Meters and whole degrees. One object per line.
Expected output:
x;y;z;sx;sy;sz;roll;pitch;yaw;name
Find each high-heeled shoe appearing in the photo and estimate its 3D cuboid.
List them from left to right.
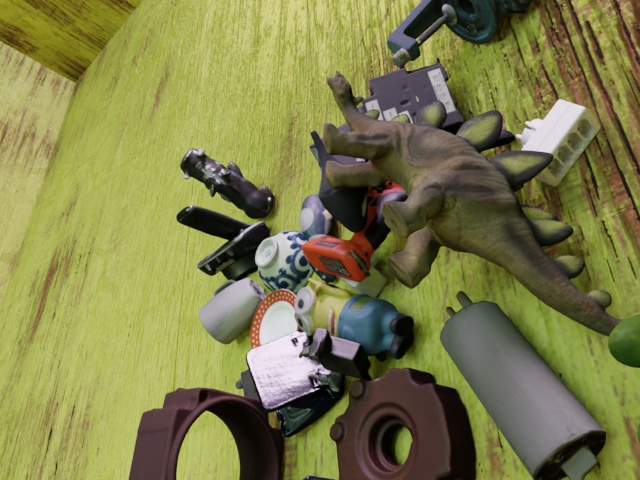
0.043;-0.091;0.773;0.086;0.249;0.145;-27;92;18;high-heeled shoe

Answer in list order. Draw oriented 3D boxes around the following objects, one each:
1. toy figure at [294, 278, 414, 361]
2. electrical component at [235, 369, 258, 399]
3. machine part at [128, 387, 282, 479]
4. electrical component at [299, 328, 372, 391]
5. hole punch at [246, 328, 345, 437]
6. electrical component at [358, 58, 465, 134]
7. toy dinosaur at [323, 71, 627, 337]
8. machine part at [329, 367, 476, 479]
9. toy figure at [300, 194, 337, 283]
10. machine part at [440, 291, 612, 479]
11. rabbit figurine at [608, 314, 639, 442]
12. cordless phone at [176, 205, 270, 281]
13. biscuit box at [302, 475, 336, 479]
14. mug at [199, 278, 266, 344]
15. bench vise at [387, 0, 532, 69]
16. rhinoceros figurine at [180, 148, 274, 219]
0.043;0.107;0.722;0.180;0.089;0.082;10;81;38;toy figure
-0.103;0.235;0.849;0.094;0.021;0.063;-34;60;40;electrical component
-0.145;0.309;0.718;0.087;0.201;0.201;-22;53;37;machine part
0.019;0.154;0.675;0.078;0.102;0.045;15;56;28;electrical component
-0.031;0.200;0.762;0.116;0.092;0.142;-22;41;-8;hole punch
0.125;-0.182;0.765;0.134;0.058;0.115;-16;71;7;electrical component
0.150;-0.044;0.574;0.198;0.105;0.472;-27;62;-14;toy dinosaur
0.090;0.234;0.615;0.179;0.056;0.179;-25;52;37;machine part
-0.001;-0.002;0.864;0.064;0.058;0.154;102;165;-54;toy figure
0.193;0.144;0.534;0.079;0.079;0.243;-48;41;17;machine part
0.290;0.109;0.406;0.121;0.159;0.170;-29;32;48;rabbit figurine
-0.197;0.003;0.980;0.147;0.184;0.089;-30;52;34;cordless phone
0.018;0.373;0.606;0.059;0.062;0.203;-48;39;18;biscuit box
-0.149;0.113;0.951;0.107;0.080;0.110;-38;38;11;mug
0.180;-0.347;0.796;0.240;0.128;0.224;-45;57;-7;bench vise
-0.178;-0.103;1.026;0.073;0.190;0.112;-53;12;13;rhinoceros figurine
